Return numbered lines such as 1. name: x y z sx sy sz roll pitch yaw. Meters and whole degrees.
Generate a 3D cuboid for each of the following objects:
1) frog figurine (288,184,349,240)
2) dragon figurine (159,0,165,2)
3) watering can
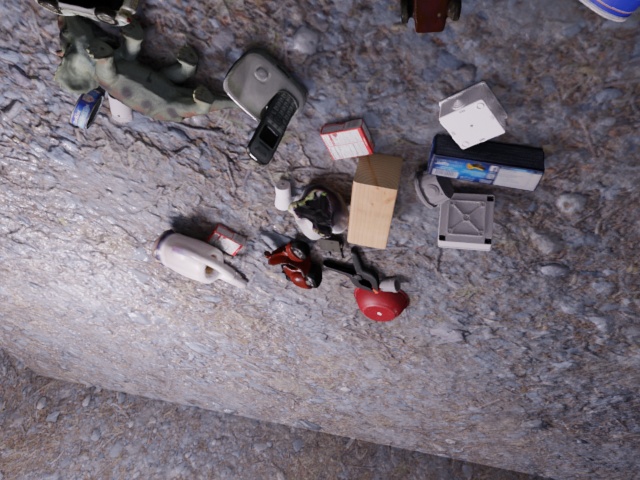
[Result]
1. frog figurine: 0.004 -0.059 1.180 0.137 0.123 0.159 16 -3 10
2. dragon figurine: -0.344 -0.510 0.695 0.241 0.125 0.404 -9 -43 43
3. watering can: -0.332 0.067 1.448 0.225 0.105 0.343 21 -13 13
